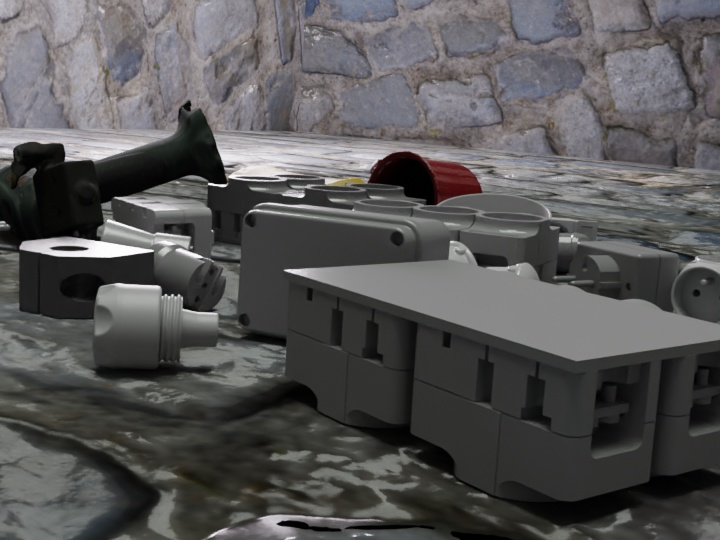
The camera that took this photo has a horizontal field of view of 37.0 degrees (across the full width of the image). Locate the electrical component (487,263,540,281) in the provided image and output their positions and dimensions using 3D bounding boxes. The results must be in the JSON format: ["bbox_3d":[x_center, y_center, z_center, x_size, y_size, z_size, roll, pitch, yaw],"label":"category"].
[{"bbox_3d":[0.080,0.019,0.672,0.062,0.048,0.048,0,7,26],"label":"electrical component"}]

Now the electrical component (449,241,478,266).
[{"bbox_3d":[0.047,0.007,0.732,0.062,0.048,0.048,-10,15,-31],"label":"electrical component"}]

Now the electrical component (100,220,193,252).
[{"bbox_3d":[-0.154,-0.010,0.780,0.065,0.044,0.044,7,9,-6],"label":"electrical component"}]

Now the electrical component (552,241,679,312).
[{"bbox_3d":[0.172,0.007,0.758,0.077,0.047,0.066,-1,10,-29],"label":"electrical component"}]

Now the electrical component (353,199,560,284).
[{"bbox_3d":[0.065,-0.015,0.812,0.150,0.061,0.089,8,11,26],"label":"electrical component"}]

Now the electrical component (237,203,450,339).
[{"bbox_3d":[-0.011,0.004,0.627,0.113,0.078,0.057,8,8,26],"label":"electrical component"}]

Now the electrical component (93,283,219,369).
[{"bbox_3d":[-0.104,0.029,0.548,0.062,0.043,0.043,3,9,-11],"label":"electrical component"}]

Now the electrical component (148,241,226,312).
[{"bbox_3d":[-0.116,0.005,0.703,0.046,0.040,0.040,17,16,36],"label":"electrical component"}]

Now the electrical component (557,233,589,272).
[{"bbox_3d":[0.167,-0.015,0.935,0.061,0.035,0.035,3,9,15],"label":"electrical component"}]

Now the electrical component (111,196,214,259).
[{"bbox_3d":[-0.156,-0.029,0.858,0.056,0.050,0.089,-4,12,-34],"label":"electrical component"}]

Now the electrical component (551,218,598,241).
[{"bbox_3d":[0.175,-0.027,0.989,0.081,0.042,0.064,5,6,9],"label":"electrical component"}]

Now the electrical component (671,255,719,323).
[{"bbox_3d":[0.268,0.018,0.740,0.079,0.044,0.077,12,13,39],"label":"electrical component"}]

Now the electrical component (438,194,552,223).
[{"bbox_3d":[0.108,-0.028,0.898,0.099,0.064,0.099,3,9,-1],"label":"electrical component"}]

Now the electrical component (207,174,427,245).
[{"bbox_3d":[-0.043,-0.052,0.999,0.186,0.060,0.105,11,12,38],"label":"electrical component"}]

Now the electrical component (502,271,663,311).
[{"bbox_3d":[0.109,0.033,0.567,0.074,0.052,0.138,-5,13,-41],"label":"electrical component"}]

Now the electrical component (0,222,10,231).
[{"bbox_3d":[-0.309,-0.034,0.826,0.074,0.052,0.138,-2,11,-27],"label":"electrical component"}]

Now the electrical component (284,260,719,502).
[{"bbox_3d":[0.059,0.042,0.474,0.105,0.060,0.186,-4,12,-36],"label":"electrical component"}]
